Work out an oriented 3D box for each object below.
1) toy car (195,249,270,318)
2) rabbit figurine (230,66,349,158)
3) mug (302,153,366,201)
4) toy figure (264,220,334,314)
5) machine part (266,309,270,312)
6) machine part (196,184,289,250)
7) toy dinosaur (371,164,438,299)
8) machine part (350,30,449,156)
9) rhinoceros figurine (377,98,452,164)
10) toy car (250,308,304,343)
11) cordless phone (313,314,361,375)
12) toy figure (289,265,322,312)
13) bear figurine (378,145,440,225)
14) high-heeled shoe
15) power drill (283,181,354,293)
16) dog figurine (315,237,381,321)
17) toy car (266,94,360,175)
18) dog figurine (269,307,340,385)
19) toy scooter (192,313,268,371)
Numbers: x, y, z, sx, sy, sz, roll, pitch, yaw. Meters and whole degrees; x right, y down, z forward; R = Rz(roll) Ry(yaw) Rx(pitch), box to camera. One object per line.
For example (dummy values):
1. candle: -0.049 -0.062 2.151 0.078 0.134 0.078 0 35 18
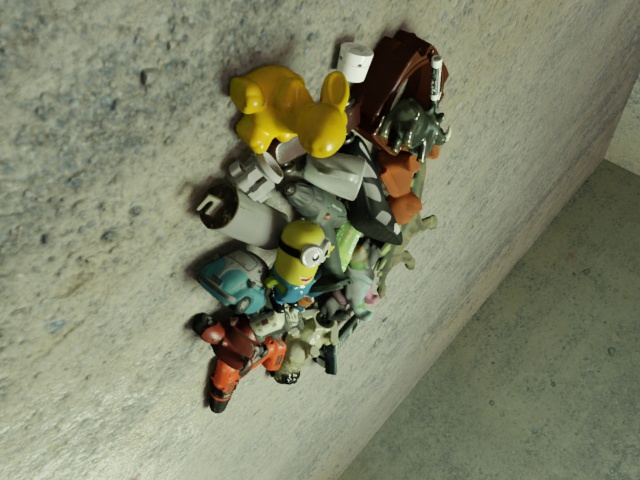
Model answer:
1. toy car: -0.138 0.072 0.964 0.103 0.109 0.161 -54 155 -2
2. rabbit figurine: -0.025 -0.176 0.784 0.162 0.173 0.121 -29 140 -31
3. mug: 0.022 -0.120 0.968 0.109 0.107 0.080 -85 -170 -76
4. toy figure: -0.046 0.047 0.941 0.180 0.089 0.082 -62 175 37
5. machine part: -0.105 0.162 1.196 0.139 0.039 0.084 -53 147 4
6. machine part: -0.121 -0.035 0.900 0.079 0.079 0.243 -55 151 4
7. toy dinosaur: 0.207 -0.043 1.372 0.198 0.105 0.470 -15 128 -45
8. machine part: 0.152 -0.275 1.034 0.201 0.087 0.201 -56 151 7
9. rhinoceros figurine: 0.180 -0.206 0.998 0.190 0.073 0.112 12 102 -58
10. toy car: -0.085 0.169 1.094 0.073 0.056 0.201 -23 169 6
11. cordless phone: 0.063 0.285 1.554 0.184 0.089 0.146 -43 151 -27
12. toy figure: -0.024 0.117 1.237 0.064 0.058 0.154 25 116 -41
13. bear figurine: 0.191 -0.114 1.179 0.120 0.132 0.195 -30 118 -39
14. high-heeled shoe: 0.110 -0.097 1.107 0.248 0.086 0.145 37 63 -41
15. power drill: -0.002 -0.003 1.033 0.086 0.207 0.232 -16 174 21
16. dog figurine: 0.061 0.077 1.290 0.108 0.192 0.219 -47 128 -53
17. toy car: -0.012 -0.186 0.920 0.202 0.053 0.089 -33 136 -27
18. dog figurine: -0.042 0.274 1.381 0.172 0.121 0.190 -23 154 -40
19. toy scooter: -0.158 0.203 1.055 0.075 0.135 0.183 -56 154 5
